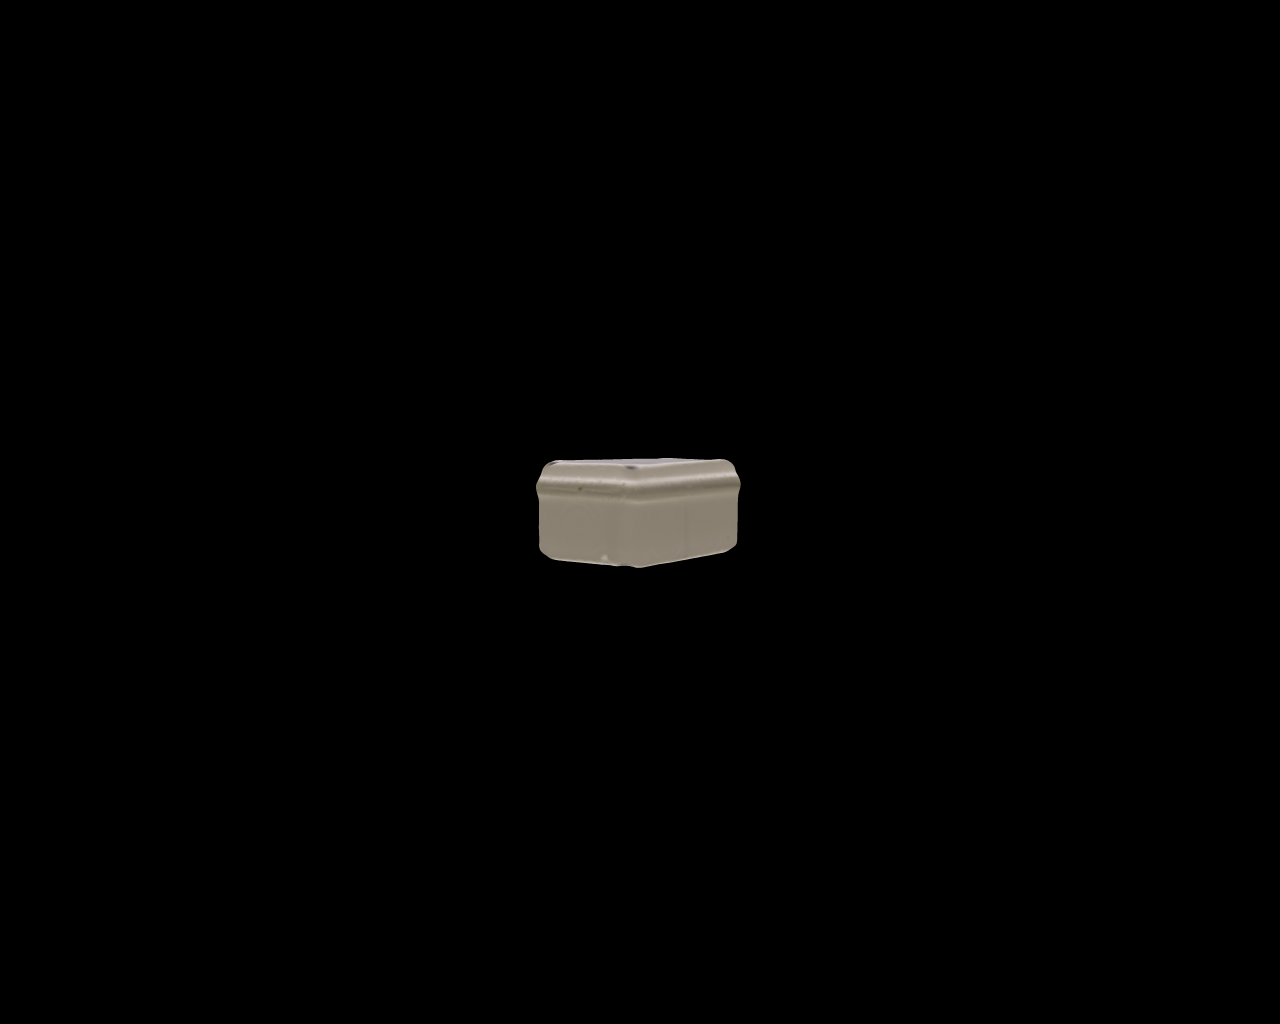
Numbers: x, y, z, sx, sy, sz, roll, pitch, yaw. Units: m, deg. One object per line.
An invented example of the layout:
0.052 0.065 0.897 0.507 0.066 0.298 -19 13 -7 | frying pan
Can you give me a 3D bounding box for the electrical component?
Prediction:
0.001 -0.003 0.650 0.078 0.057 0.113 4 6 39 | electrical component
